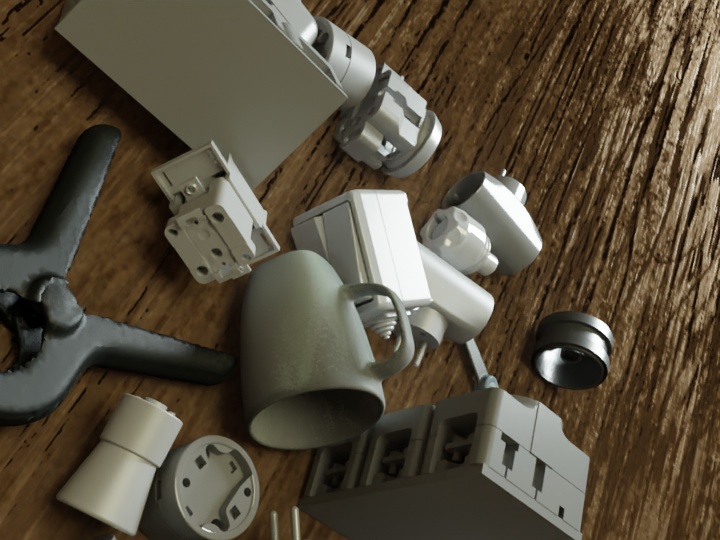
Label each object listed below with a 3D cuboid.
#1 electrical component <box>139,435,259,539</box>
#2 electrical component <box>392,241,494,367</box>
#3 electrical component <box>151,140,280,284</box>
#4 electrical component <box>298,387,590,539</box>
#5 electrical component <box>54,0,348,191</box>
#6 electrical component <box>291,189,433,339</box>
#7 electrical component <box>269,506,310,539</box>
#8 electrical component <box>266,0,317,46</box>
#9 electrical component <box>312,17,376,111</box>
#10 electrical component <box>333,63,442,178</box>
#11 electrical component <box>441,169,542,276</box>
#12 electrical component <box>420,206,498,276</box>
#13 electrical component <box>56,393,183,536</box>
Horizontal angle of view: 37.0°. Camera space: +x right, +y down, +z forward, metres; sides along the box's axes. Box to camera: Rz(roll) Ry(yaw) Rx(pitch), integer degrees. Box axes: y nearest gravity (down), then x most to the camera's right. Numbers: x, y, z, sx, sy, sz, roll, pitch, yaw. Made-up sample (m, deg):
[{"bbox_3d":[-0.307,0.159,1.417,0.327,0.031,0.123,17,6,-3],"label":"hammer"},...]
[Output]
[{"bbox_3d":[-0.090,0.121,0.580,0.055,0.047,0.055,20,60,-39],"label":"electrical component"},{"bbox_3d":[0.046,0.030,0.762,0.077,0.043,0.079,35,64,-21],"label":"electrical component"},{"bbox_3d":[-0.085,-0.029,0.631,0.081,0.042,0.063,59,13,-27],"label":"electrical component"},{"bbox_3d":[0.050,0.124,0.646,0.089,0.150,0.061,38,51,-29],"label":"electrical component"},{"bbox_3d":[-0.094,-0.132,0.647,0.150,0.089,0.061,42,13,-26],"label":"electrical component"},{"bbox_3d":[0.000,0.000,0.715,0.061,0.062,0.096,-3,76,-47],"label":"electrical component"},{"bbox_3d":[-0.040,0.171,0.597,0.047,0.066,0.076,13,64,-42],"label":"electrical component"},{"bbox_3d":[-0.077,-0.174,0.716,0.095,0.054,0.059,50,45,-19],"label":"electrical component"},{"bbox_3d":[-0.022,-0.144,0.760,0.047,0.055,0.055,21,59,-43],"label":"electrical component"},{"bbox_3d":[0.022,-0.104,0.786,0.057,0.058,0.078,36,50,-26],"label":"electrical component"},{"bbox_3d":[0.111,-0.049,0.863,0.077,0.043,0.079,46,46,-22],"label":"electrical component"},{"bbox_3d":[0.079,-0.017,0.818,0.062,0.043,0.043,34,51,-33],"label":"electrical component"},{"bbox_3d":[-0.120,0.097,0.549,0.044,0.044,0.065,37,70,-30],"label":"electrical component"}]
